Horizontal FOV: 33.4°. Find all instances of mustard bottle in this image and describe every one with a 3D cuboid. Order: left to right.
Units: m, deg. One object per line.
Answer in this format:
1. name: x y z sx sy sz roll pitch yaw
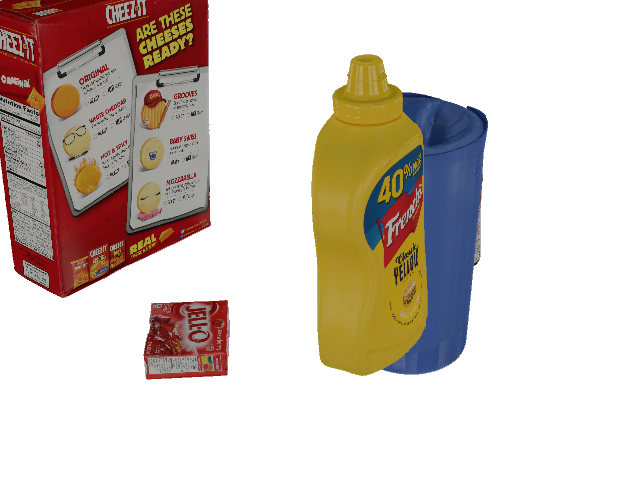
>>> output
1. mustard bottle: 0.031 -0.020 0.655 0.058 0.192 0.096 14 32 30

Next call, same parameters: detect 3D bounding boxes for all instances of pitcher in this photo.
1. pitcher: 0.073 0.002 0.959 0.149 0.243 0.145 -6 30 -5

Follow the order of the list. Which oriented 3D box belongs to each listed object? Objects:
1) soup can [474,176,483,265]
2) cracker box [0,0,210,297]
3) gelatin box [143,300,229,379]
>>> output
1. soup can: 0.142 -0.025 1.163 0.068 0.102 0.068 -3 33 2
2. cracker box: -0.163 -0.087 0.816 0.072 0.214 0.163 21 33 33
3. gelatin box: -0.120 0.089 0.974 0.073 0.030 0.089 -2 29 -2
